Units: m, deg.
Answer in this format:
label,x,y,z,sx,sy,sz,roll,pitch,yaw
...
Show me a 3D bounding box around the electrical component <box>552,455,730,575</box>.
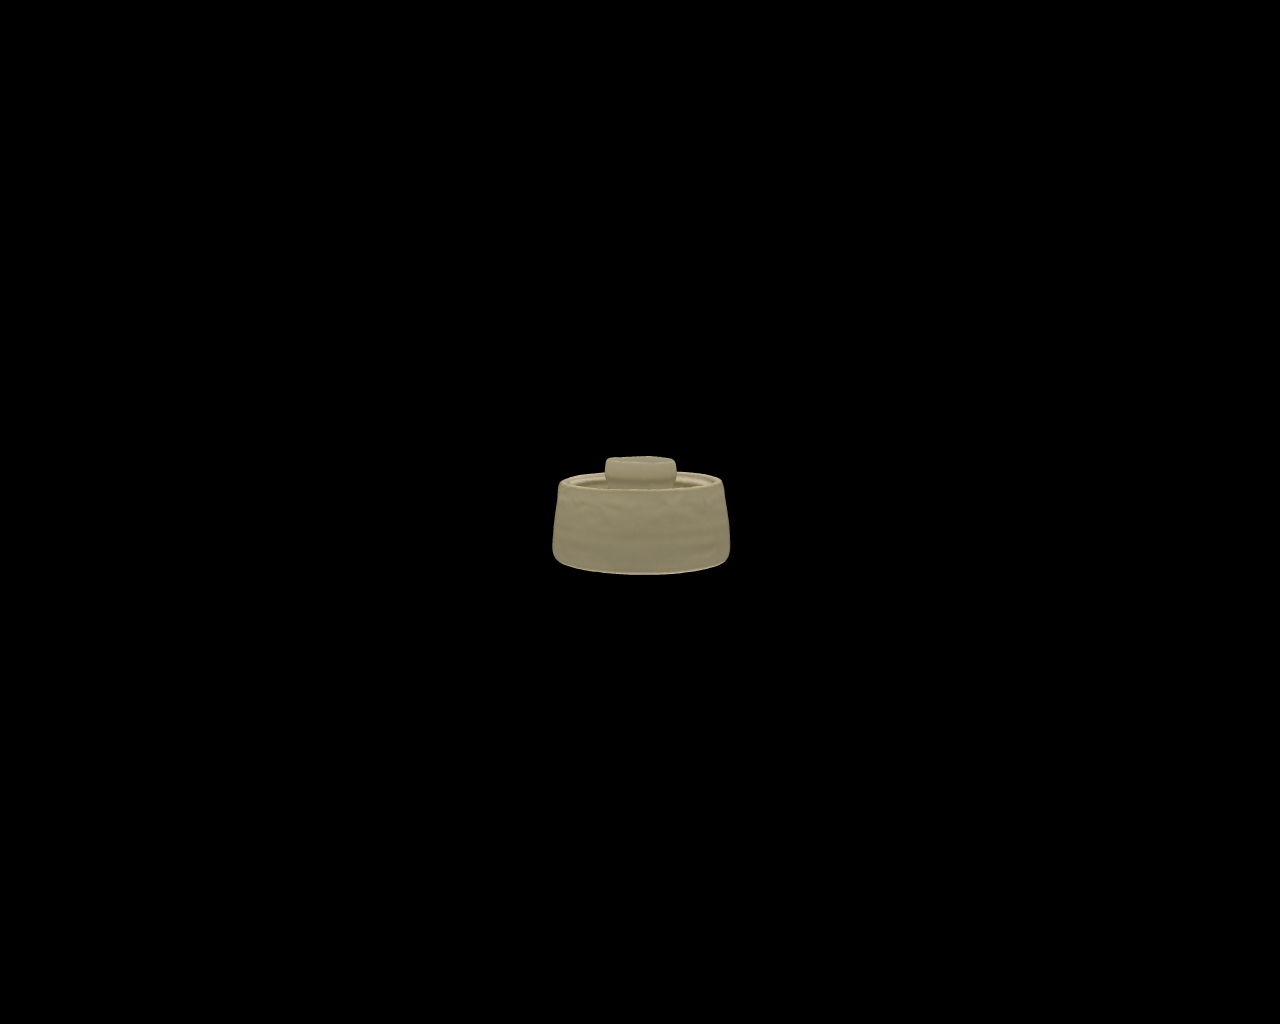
label,x,y,z,sx,sy,sz,roll,pitch,yaw
electrical component,0.001,-0.003,0.650,0.108,0.060,0.108,0,9,0
